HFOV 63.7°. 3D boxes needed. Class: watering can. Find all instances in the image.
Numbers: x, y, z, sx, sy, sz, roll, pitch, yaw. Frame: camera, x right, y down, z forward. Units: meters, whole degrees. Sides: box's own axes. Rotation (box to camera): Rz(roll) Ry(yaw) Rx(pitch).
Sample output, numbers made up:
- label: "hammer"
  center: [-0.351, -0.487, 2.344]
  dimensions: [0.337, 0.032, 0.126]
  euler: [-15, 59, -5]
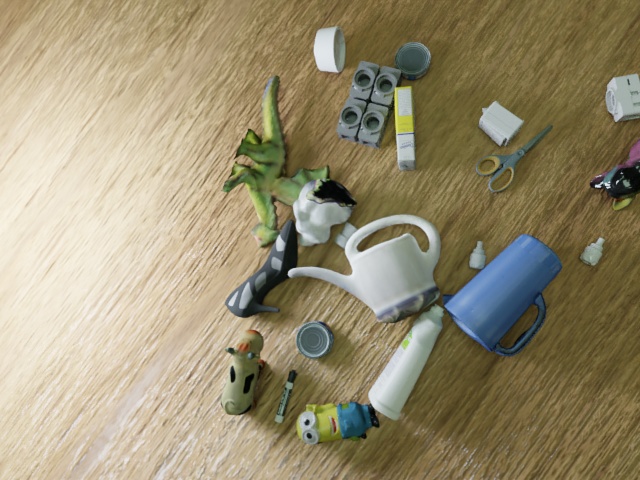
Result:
- label: "watering can"
  center: [0.120, 0.083, 1.154]
  dimensions: [0.347, 0.103, 0.226]
  euler: [-25, 78, 4]

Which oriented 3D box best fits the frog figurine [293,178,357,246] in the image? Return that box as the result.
- label: "frog figurine"
  center: [0.004, -0.061, 1.210]
  dimensions: [0.138, 0.156, 0.125]
  euler: [-4, 50, -25]

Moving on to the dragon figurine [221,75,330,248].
- label: "dragon figurine"
  center: [-0.092, -0.180, 1.264]
  dimensions: [0.242, 0.122, 0.411]
  euler: [23, 88, -3]
